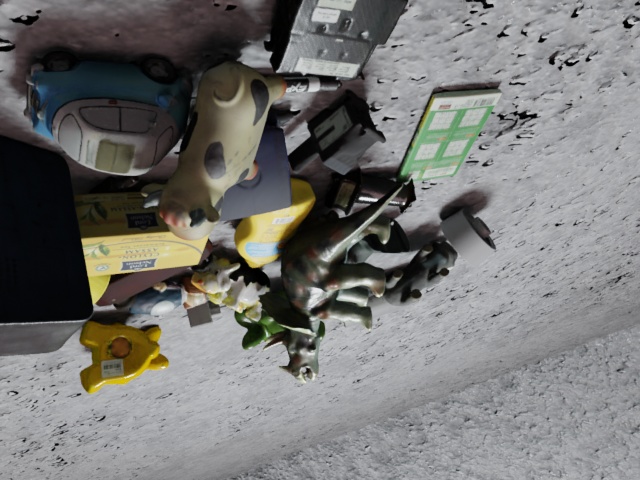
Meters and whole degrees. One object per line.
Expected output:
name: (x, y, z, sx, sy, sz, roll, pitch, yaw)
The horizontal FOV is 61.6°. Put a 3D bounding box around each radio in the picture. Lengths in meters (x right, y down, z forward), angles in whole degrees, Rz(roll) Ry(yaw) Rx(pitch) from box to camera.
radio: (-0.318, 0.000, 0.542, 0.073, 0.230, 0.131, -37, 151, 28)

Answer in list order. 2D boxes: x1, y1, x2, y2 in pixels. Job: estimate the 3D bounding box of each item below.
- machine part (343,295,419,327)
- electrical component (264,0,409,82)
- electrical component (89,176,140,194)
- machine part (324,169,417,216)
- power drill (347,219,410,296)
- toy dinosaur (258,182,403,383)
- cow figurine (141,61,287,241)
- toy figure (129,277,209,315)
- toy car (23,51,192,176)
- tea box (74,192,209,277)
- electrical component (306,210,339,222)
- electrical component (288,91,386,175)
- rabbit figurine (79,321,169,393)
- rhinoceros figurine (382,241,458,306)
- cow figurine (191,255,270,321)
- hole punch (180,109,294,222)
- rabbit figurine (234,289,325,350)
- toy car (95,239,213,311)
machine part: (0.122, 0.128, 1.164, 0.243, 0.079, 0.079, -18, 150, -2)
electrical component: (0.017, -0.228, 0.534, 0.115, 0.058, 0.134, -3, 146, -30)
electrical component: (-0.260, -0.052, 0.694, 0.094, 0.021, 0.063, -30, 149, 16)
machine part: (0.080, -0.072, 0.840, 0.139, 0.039, 0.084, 3, 137, -12)
power drill: (0.072, 0.043, 1.006, 0.232, 0.086, 0.207, 5, 149, -37)
toy dinosaur: (0.000, 0.052, 0.841, 0.192, 0.131, 0.404, 4, 131, -4)
cow figurine: (-0.110, -0.086, 0.554, 0.194, 0.086, 0.127, -66, 173, 18)
toy figure: (-0.244, 0.092, 0.911, 0.154, 0.057, 0.064, -6, 172, -27)
toy car: (-0.204, -0.118, 0.539, 0.161, 0.103, 0.109, 0, 144, -34)
tea box: (-0.236, -0.009, 0.689, 0.169, 0.068, 0.098, -7, 151, -28)
electrical component: (0.000, -0.003, 0.888, 0.102, 0.078, 0.045, -38, -174, 37)
electrical component: (0.017, -0.124, 0.688, 0.119, 0.075, 0.047, -40, 144, 25)
rabbit figurine: (-0.371, 0.210, 1.002, 0.162, 0.122, 0.173, -11, 164, -33)
rhinoceros figurine: (0.202, 0.065, 1.052, 0.190, 0.073, 0.112, -35, 164, -26)
cow figurine: (-0.143, 0.069, 0.907, 0.098, 0.068, 0.167, -63, 150, -12)
hole punch: (-0.095, -0.090, 0.668, 0.142, 0.092, 0.115, -10, 145, -9)
rabbit figurine: (-0.087, 0.173, 1.080, 0.159, 0.121, 0.170, -10, 164, -29)
toy car: (-0.260, 0.040, 0.816, 0.202, 0.053, 0.089, -26, 146, 2)
